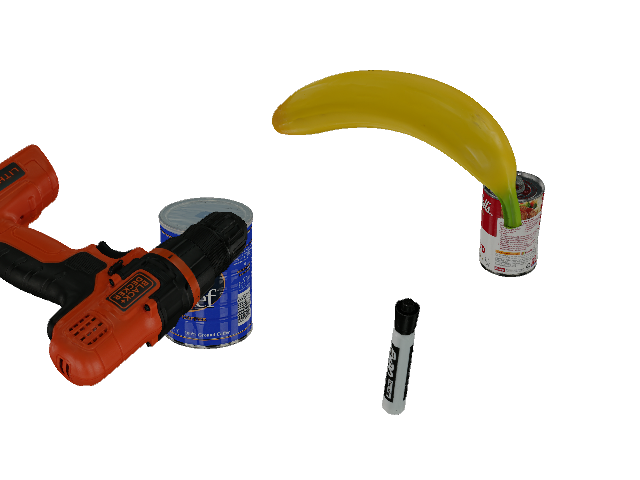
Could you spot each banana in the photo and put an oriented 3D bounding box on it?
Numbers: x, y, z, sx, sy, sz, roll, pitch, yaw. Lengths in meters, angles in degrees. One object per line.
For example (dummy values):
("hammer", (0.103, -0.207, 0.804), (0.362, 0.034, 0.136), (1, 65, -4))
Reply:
("banana", (0.048, -0.073, 0.676), (0.198, 0.070, 0.037), (26, 12, 34))

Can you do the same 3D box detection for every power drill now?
("power drill", (-0.171, 0.002, 0.795), (0.188, 0.057, 0.184), (31, 50, 21))

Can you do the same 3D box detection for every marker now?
("marker", (0.063, 0.091, 0.836), (0.020, 0.121, 0.020), (2, 41, -2))

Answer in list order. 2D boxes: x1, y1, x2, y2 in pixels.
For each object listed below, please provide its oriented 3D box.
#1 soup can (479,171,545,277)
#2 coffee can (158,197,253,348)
("soup can", (0.215, -0.019, 1.204), (0.068, 0.102, 0.068), (-2, 32, 1))
("coffee can", (-0.126, 0.035, 1.188), (0.103, 0.140, 0.103), (1, 23, -1))
